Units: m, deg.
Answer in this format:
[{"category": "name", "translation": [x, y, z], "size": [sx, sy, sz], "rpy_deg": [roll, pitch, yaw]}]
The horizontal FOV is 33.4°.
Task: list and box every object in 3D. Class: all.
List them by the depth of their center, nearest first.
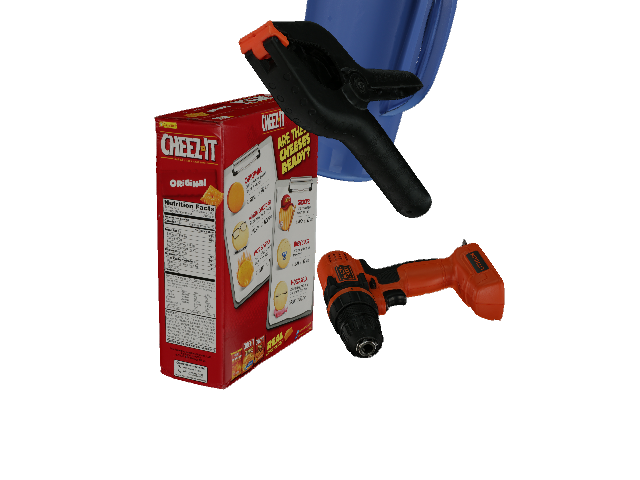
[{"category": "clamp", "translation": [0.018, -0.085, 0.709], "size": [0.171, 0.120, 0.039], "rpy_deg": [18, -41, -42]}, {"category": "cracker box", "translation": [-0.067, -0.006, 0.887], "size": [0.072, 0.214, 0.164], "rpy_deg": [8, 16, 25]}, {"category": "pitcher", "translation": [0.046, -0.184, 1.080], "size": [0.145, 0.243, 0.149], "rpy_deg": [11, 19, -1]}, {"category": "power drill", "translation": [0.097, 0.059, 1.145], "size": [0.187, 0.057, 0.184], "rpy_deg": [-5, 29, -9]}]
